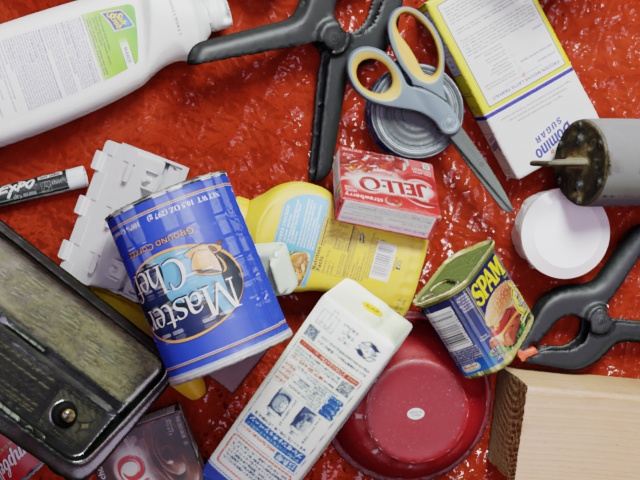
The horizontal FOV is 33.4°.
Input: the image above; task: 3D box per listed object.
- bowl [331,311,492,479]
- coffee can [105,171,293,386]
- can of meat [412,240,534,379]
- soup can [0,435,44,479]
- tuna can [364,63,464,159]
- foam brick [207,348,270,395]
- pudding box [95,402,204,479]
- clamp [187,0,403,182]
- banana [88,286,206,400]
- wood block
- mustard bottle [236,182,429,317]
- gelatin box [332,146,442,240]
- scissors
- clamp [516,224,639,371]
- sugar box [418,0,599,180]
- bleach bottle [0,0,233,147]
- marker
[{"bbox_3d":[0.082,0.147,0.956,0.162,0.055,0.162,0,94,-5],"label":"bowl"},{"bbox_3d":[-0.094,0.030,0.834,0.103,0.103,0.140,-22,89,-4],"label":"coffee can"},{"bbox_3d":[0.137,0.061,0.934,0.058,0.102,0.084,-25,101,37],"label":"can of meat"},{"bbox_3d":[-0.275,0.156,0.917,0.068,0.068,0.102,-42,96,-1],"label":"soup can"},{"bbox_3d":[0.084,-0.114,0.949,0.086,0.034,0.086,0,95,-5],"label":"tuna can"},{"bbox_3d":[-0.079,0.092,0.926,0.053,0.078,0.051,38,90,-5],"label":"foam brick"},{"bbox_3d":[-0.147,0.212,0.947,0.090,0.039,0.113,-19,96,-4],"label":"pudding box"},{"bbox_3d":[0.009,-0.165,0.930,0.210,0.036,0.164,-43,114,-8],"label":"clamp"},{"bbox_3d":[-0.185,0.079,0.937,0.197,0.037,0.070,20,109,-5],"label":"banana"},{"bbox_3d":[0.266,0.173,0.958,0.206,0.090,0.091,6,94,-6],"label":"wood block"},{"bbox_3d":[-0.006,0.001,0.935,0.191,0.058,0.096,16,92,-7],"label":"mustard bottle"},{"bbox_3d":[0.056,-0.041,0.913,0.089,0.073,0.030,11,131,-10],"label":"gelatin box"},{"bbox_3d":[0.090,-0.101,0.923,0.096,0.016,0.202,-22,96,-4],"label":"scissors"},{"bbox_3d":[0.260,0.076,0.976,0.171,0.039,0.120,-33,91,1],"label":"clamp"},{"bbox_3d":[0.169,-0.152,0.948,0.093,0.048,0.176,-29,100,-3],"label":"sugar box"},{"bbox_3d":[-0.195,-0.151,0.905,0.250,0.068,0.102,-18,101,-7],"label":"bleach bottle"},{"bbox_3d":[-0.263,-0.041,0.928,0.121,0.020,0.020,-14,95,-4],"label":"marker"}]
